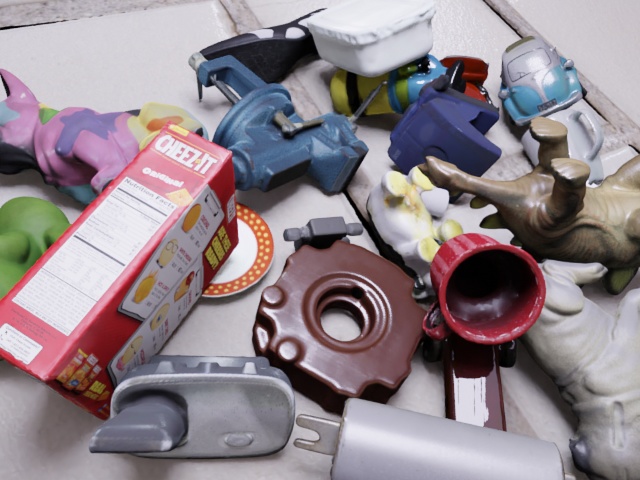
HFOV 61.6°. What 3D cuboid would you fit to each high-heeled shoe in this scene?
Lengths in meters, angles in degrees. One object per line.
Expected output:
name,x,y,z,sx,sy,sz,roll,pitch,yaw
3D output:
high-heeled shoe,-0.061,-0.299,0.784,0.249,0.086,0.145,-3,55,-22

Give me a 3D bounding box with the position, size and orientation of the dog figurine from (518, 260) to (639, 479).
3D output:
dog figurine,0.246,0.129,0.525,0.172,0.121,0.190,14,59,9

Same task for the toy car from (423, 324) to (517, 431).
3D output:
toy car,0.146,0.167,0.510,0.089,0.053,0.202,3,59,1

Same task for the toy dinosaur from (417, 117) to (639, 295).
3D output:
toy dinosaur,0.323,-0.017,0.591,0.471,0.198,0.105,12,54,-9

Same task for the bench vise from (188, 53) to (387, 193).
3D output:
bench vise,-0.061,-0.154,0.658,0.241,0.128,0.224,45,55,14

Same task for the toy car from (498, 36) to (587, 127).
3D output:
toy car,0.311,-0.243,0.782,0.109,0.102,0.162,-20,31,25

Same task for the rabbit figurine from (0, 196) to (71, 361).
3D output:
rabbit figurine,-0.278,0.015,0.490,0.159,0.121,0.170,5,39,0

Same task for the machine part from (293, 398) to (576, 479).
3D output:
machine part,0.097,0.182,0.429,0.243,0.079,0.079,10,53,8

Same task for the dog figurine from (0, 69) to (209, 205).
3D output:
dog figurine,-0.256,-0.115,0.592,0.219,0.108,0.191,37,60,17

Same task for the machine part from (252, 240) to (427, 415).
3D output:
machine part,0.023,0.082,0.544,0.179,0.056,0.179,7,54,-10

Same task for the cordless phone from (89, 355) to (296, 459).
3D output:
cordless phone,-0.086,0.131,0.401,0.147,0.184,0.088,3,77,-9

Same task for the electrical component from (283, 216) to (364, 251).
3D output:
electrical component,-0.001,-0.002,0.592,0.094,0.063,0.021,-6,66,-28

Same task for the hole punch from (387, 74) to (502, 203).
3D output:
hole punch,0.155,-0.119,0.676,0.116,0.142,0.092,16,57,-15

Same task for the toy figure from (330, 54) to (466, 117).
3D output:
toy figure,0.098,-0.205,0.715,0.180,0.082,0.089,13,40,32

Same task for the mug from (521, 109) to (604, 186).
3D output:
mug,0.346,-0.118,0.733,0.081,0.109,0.107,-11,70,-27

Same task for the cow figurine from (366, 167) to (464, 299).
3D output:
cow figurine,0.109,0.008,0.605,0.068,0.098,0.167,-20,81,-29

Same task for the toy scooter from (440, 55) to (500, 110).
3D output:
toy scooter,0.204,-0.216,0.786,0.135,0.075,0.184,-9,54,-15
